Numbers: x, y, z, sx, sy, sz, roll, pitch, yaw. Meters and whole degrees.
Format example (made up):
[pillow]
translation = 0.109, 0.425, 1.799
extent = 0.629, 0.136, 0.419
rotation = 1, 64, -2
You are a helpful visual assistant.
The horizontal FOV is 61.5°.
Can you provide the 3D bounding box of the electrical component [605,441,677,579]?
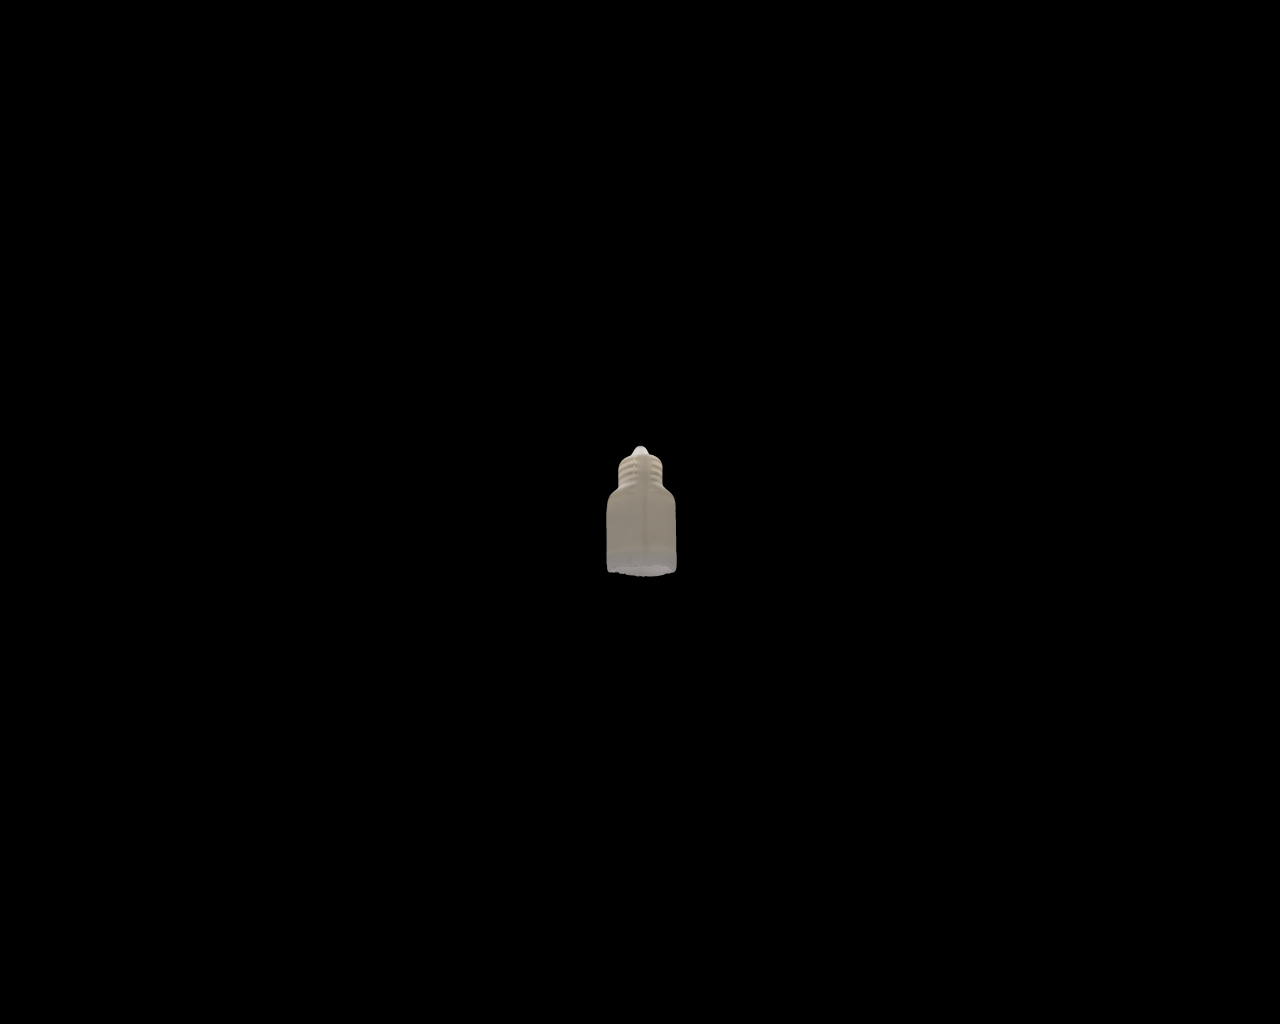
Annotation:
[electrical component]
translation = 0.001, -0.003, 0.650
extent = 0.043, 0.081, 0.043
rotation = 0, -11, 0
